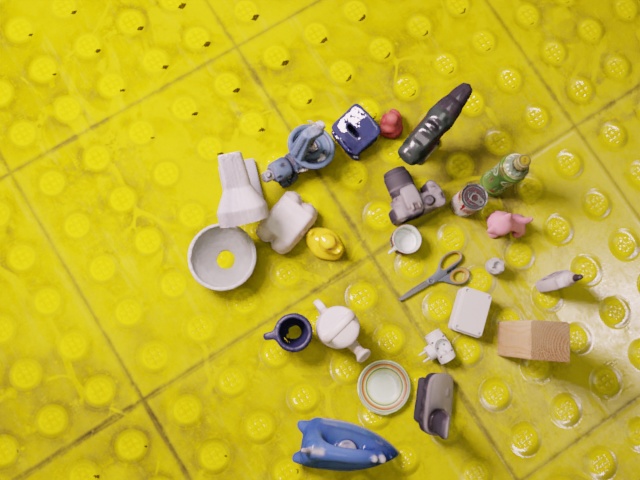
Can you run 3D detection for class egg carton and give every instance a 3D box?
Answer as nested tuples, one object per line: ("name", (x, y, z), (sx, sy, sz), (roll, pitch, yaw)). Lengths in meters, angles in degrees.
("egg carton", (-0.082, -0.043, 1.440), (0.107, 0.069, 0.150), (38, 81, 3))

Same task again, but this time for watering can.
("watering can", (0.050, 0.210, 1.347), (0.173, 0.194, 0.101), (27, 81, 1))

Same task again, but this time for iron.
("iron", (0.069, 0.492, 1.332), (0.258, 0.141, 0.119), (8, 81, -2))

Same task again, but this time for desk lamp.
("desk lamp", (-0.194, -0.117, 1.372), (0.118, 0.213, 0.203), (-13, 82, -5))

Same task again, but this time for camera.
("camera", (0.231, -0.124, 1.454), (0.143, 0.101, 0.137), (-23, 83, -6))

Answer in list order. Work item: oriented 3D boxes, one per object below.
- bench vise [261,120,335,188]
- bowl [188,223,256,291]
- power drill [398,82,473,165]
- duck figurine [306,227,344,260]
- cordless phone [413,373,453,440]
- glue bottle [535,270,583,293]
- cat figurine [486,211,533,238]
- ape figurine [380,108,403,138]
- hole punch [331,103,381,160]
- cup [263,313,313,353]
("bench vise", (-0.042, -0.204, 1.390), (0.121, 0.219, 0.207), (37, 81, 3))
("bowl", (-0.238, 0.045, 1.415), (0.167, 0.074, 0.167), (0, 81, -3))
("power drill", (0.274, -0.271, 1.423), (0.075, 0.208, 0.230), (40, 82, 4))
("duck figurine", (0.013, 0.005, 1.430), (0.104, 0.086, 0.077), (34, 81, 2))
("cordless phone", (0.284, 0.389, 1.337), (0.094, 0.185, 0.148), (5, 81, -2))
("glue bottle", (0.596, 0.098, 1.404), (0.078, 0.173, 0.037), (-26, 83, -6))
("cat figurine", (0.472, -0.043, 1.446), (0.128, 0.117, 0.067), (-5, 82, -4))
("ape figurine", (0.184, -0.305, 1.482), (0.078, 0.092, 0.076), (-35, 85, -7))
("hole punch", (0.092, -0.278, 1.474), (0.101, 0.091, 0.108), (-40, 85, -8))
("cup", (-0.077, 0.227, 1.387), (0.118, 0.095, 0.092), (-9, 82, -4))
